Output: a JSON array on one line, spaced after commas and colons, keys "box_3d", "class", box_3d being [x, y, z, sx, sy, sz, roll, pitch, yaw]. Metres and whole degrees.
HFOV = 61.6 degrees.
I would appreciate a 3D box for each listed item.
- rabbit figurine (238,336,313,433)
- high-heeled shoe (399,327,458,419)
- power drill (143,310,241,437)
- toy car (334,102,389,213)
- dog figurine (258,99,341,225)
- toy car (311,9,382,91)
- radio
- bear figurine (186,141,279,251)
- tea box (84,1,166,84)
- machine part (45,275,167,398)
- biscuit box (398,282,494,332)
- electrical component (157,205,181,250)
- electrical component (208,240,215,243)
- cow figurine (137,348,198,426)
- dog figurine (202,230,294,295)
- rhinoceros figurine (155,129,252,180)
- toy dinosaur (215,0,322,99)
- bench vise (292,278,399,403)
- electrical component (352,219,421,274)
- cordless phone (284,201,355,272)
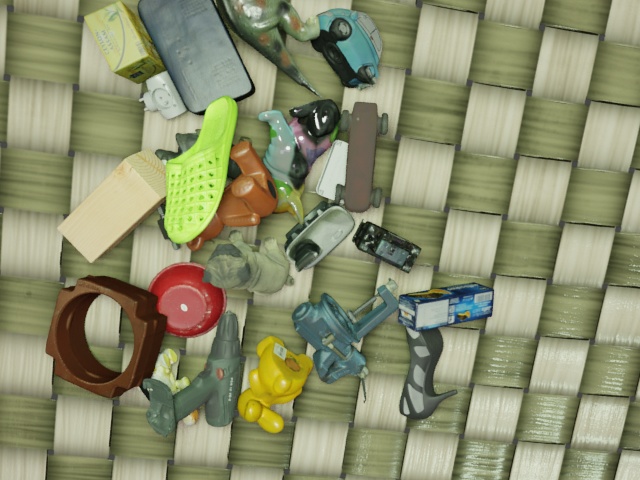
[{"box_3d": [-0.102, 0.309, 1.080, 0.122, 0.162, 0.173, 34, 113, -21], "class": "rabbit figurine"}, {"box_3d": [0.190, 0.253, 1.135, 0.145, 0.086, 0.248, -28, 81, 32], "class": "high-heeled shoe"}, {"box_3d": [-0.237, 0.267, 1.039, 0.086, 0.207, 0.231, 7, 103, 30], "class": "power drill"}, {"box_3d": [0.076, -0.150, 0.991, 0.089, 0.053, 0.202, 4, 103, 5], "class": "toy car"}, {"box_3d": [-0.037, -0.144, 1.020, 0.192, 0.108, 0.219, -13, 105, -5], "class": "dog figurine"}, {"box_3d": [0.062, -0.363, 0.991, 0.103, 0.109, 0.161, -46, 109, -13], "class": "toy car"}, {"box_3d": [-0.225, -0.350, 0.986, 0.131, 0.073, 0.229, -26, 99, 1], "class": "radio"}, {"box_3d": [-0.179, -0.070, 0.955, 0.196, 0.120, 0.131, -17, 146, 15], "class": "bear figurine"}, {"box_3d": [-0.330, -0.335, 0.930, 0.068, 0.170, 0.098, -26, 99, 1], "class": "tea box"}, {"box_3d": [-0.406, 0.180, 1.026, 0.202, 0.087, 0.200, 18, 96, 15], "class": "machine part"}, {"box_3d": [0.254, 0.131, 1.072, 0.203, 0.063, 0.059, -5, 103, -28], "class": "biscuit box"}, {"box_3d": [-0.285, -0.026, 1.043, 0.063, 0.021, 0.094, -8, 105, 40], "class": "electrical component"}, {"box_3d": [-0.217, -0.044, 1.054, 0.102, 0.045, 0.078, -45, 72, 1], "class": "electrical component"}, {"box_3d": [-0.316, 0.311, 1.092, 0.098, 0.068, 0.167, -22, 97, 5], "class": "cow figurine"}, {"box_3d": [-0.125, 0.063, 1.003, 0.172, 0.191, 0.121, 11, 99, -8], "class": "dog figurine"}, {"box_3d": [-0.215, -0.157, 1.023, 0.190, 0.073, 0.112, 6, 109, -7], "class": "rhinoceros figurine"}, {"box_3d": [-0.123, -0.428, 0.923, 0.192, 0.131, 0.404, -20, 92, -25], "class": "toy dinosaur"}, {"box_3d": [0.070, 0.175, 1.075, 0.240, 0.129, 0.223, -39, 103, 7], "class": "bench vise"}, {"box_3d": [0.128, 0.011, 1.041, 0.115, 0.134, 0.058, 24, 96, -6], "class": "electrical component"}, {"box_3d": [-0.001, -0.003, 1.004, 0.146, 0.184, 0.088, -42, 96, 4], "class": "cordless phone"}]
